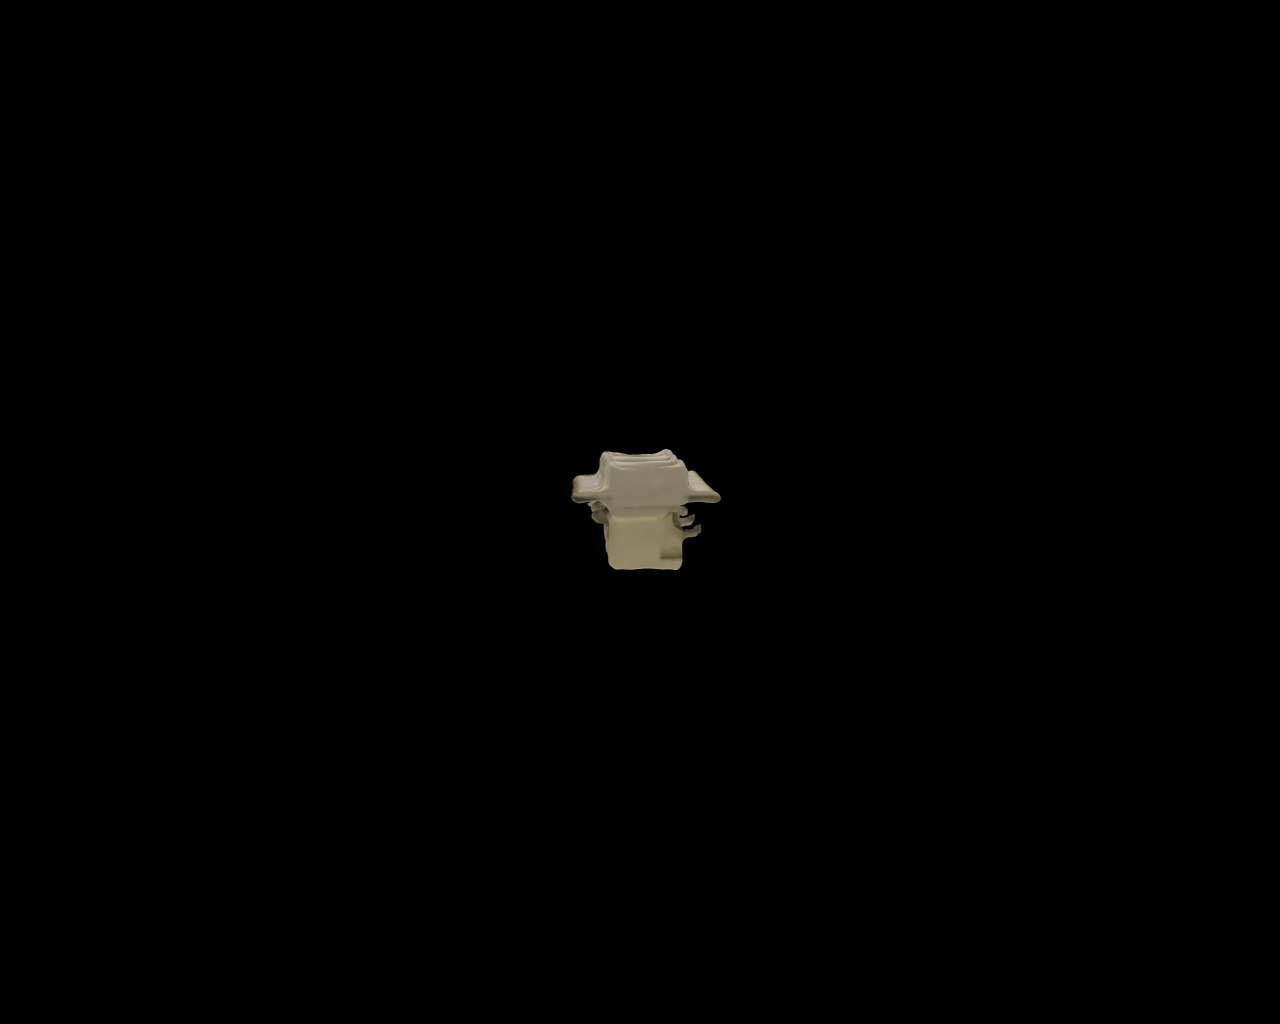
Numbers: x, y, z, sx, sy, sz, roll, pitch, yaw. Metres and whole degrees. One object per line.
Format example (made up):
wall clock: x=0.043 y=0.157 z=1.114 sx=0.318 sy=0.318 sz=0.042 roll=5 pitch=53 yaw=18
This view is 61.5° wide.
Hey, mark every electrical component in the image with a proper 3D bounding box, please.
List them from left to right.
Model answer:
electrical component: x=0.001 y=-0.003 z=0.650 sx=0.079 sy=0.063 sz=0.121 roll=0 pitch=7 yaw=-4
